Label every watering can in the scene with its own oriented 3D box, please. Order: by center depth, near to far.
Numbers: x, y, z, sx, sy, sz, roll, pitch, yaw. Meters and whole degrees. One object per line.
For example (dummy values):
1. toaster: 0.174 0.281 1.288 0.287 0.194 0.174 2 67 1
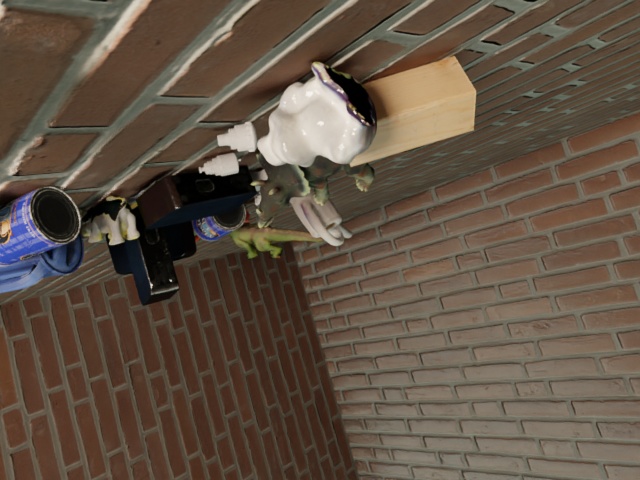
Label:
1. watering can: 0.005 -0.078 1.549 0.103 0.226 0.348 -36 -8 12

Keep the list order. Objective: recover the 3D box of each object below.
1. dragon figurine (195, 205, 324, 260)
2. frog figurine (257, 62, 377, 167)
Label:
1. dragon figurine: -0.214 -0.040 1.570 0.409 0.124 0.239 -6 -26 25
2. frog figurine: -0.003 -0.156 0.724 0.157 0.137 0.125 -42 11 34
